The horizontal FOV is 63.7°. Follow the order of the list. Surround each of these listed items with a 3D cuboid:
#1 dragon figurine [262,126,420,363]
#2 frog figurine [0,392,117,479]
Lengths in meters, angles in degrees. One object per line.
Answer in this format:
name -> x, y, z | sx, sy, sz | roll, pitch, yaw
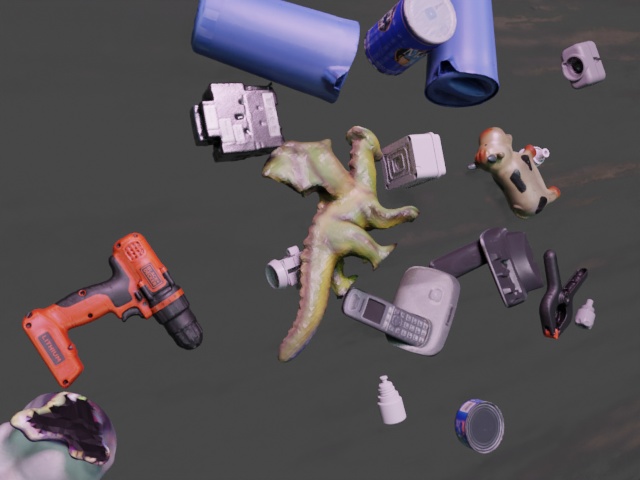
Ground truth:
dragon figurine -> 0.002, -0.040, 0.798 | 0.242, 0.120, 0.418 | 48, 55, -6
frog figurine -> -0.333, 0.272, 0.627 | 0.136, 0.125, 0.157 | 26, 109, -27
